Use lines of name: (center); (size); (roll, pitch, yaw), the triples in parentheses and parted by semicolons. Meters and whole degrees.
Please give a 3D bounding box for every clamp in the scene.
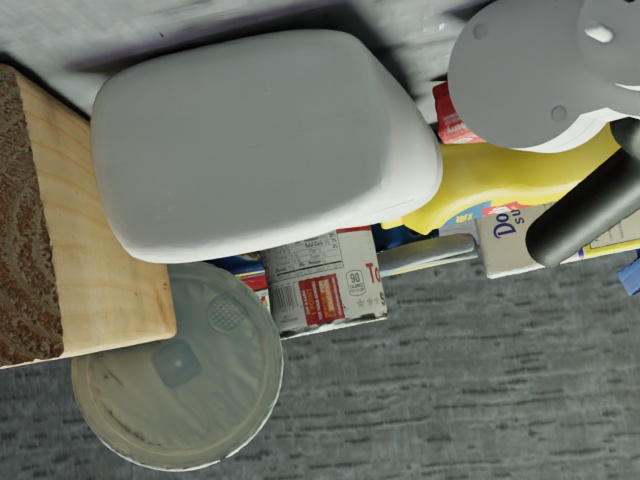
clamp: (0.161, -0.045, 0.465); (0.165, 0.036, 0.210); (-20, 157, 10)

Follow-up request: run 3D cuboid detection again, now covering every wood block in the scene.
wood block: (-0.121, 0.005, 0.411); (0.091, 0.090, 0.206); (-11, 177, 1)

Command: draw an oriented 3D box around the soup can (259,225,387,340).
soup can: (-0.004, 0.001, 0.603); (0.068, 0.102, 0.068); (-11, 175, -1)

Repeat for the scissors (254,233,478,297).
scissors: (0.014, 0.021, 0.691); (0.201, 0.016, 0.096); (-11, 173, -14)

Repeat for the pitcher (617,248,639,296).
pitcher: (0.334, -0.027, 0.799); (0.145, 0.149, 0.243); (19, 162, 0)

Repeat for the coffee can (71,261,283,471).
coffee can: (-0.074, 0.072, 0.584); (0.102, 0.103, 0.140); (-11, 171, -6)

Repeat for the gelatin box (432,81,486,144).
gelatin box: (0.106, -0.067, 0.481); (0.089, 0.030, 0.073); (-8, 174, -41)

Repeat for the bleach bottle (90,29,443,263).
bleach bottle: (-0.002, -0.031, 0.456); (0.102, 0.068, 0.250); (-11, 178, 10)

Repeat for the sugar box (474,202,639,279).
sugar box: (0.190, -0.036, 0.719); (0.176, 0.093, 0.048); (-12, 175, 11)

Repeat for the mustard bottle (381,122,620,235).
mustard bottle: (0.107, -0.042, 0.637); (0.191, 0.058, 0.096); (-11, -179, 3)

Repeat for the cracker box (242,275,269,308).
cracker box: (-0.080, 0.043, 0.985); (0.163, 0.072, 0.214); (-6, -178, -32)
